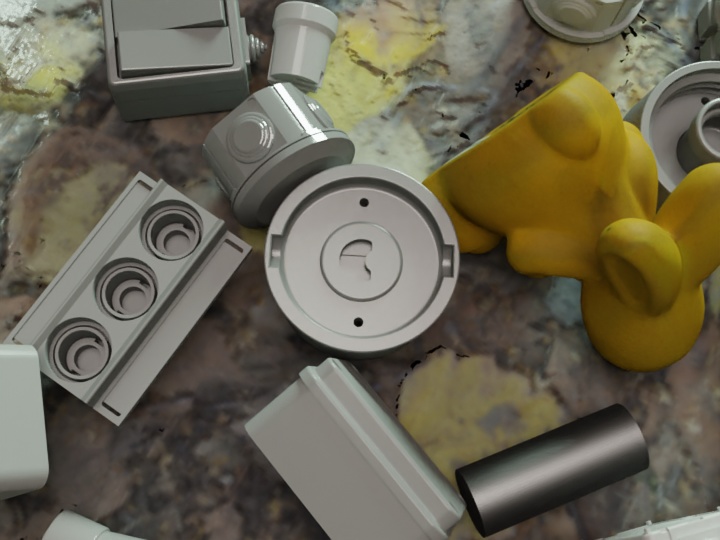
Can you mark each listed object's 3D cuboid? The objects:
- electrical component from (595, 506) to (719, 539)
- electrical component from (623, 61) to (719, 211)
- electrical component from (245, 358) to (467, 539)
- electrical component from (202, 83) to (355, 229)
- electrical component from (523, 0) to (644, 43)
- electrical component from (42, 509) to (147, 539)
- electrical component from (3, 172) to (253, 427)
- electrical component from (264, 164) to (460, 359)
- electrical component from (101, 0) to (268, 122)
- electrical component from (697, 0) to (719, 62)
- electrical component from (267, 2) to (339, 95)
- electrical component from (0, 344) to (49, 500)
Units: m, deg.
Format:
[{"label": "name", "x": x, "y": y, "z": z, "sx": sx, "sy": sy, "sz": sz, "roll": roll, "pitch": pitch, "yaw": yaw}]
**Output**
[{"label": "electrical component", "x": 0.163, "y": 0.161, "z": 0.558, "sx": 0.062, "sy": 0.096, "sz": 0.061, "roll": -8, "pitch": 74, "yaw": -24}, {"label": "electrical component", "x": 0.212, "y": -0.073, "z": 0.648, "sx": 0.108, "sy": 0.060, "sz": 0.108, "roll": 1, "pitch": 75, "yaw": -2}, {"label": "electrical component", "x": 0.000, "y": 0.106, "z": 0.576, "sx": 0.057, "sy": 0.078, "sz": 0.113, "roll": -41, "pitch": 80, "yaw": 2}, {"label": "electrical component", "x": -0.047, "y": -0.065, "z": 0.625, "sx": 0.080, "sy": 0.080, "sz": 0.051, "roll": -32, "pitch": 73, "yaw": -10}, {"label": "electrical component", "x": 0.145, "y": -0.190, "z": 0.682, "sx": 0.080, "sy": 0.051, "sz": 0.080, "roll": 1, "pitch": 75, "yaw": -2}, {"label": "electrical component", "x": -0.140, "y": 0.157, "z": 0.580, "sx": 0.065, "sy": 0.044, "sz": 0.044, "roll": 22, "pitch": 75, "yaw": 8}, {"label": "electrical component", "x": -0.127, "y": 0.018, "z": 0.606, "sx": 0.079, "sy": 0.063, "sz": 0.121, "roll": 34, "pitch": 76, "yaw": 7}, {"label": "electrical component", "x": 0.000, "y": 0.000, "z": 0.618, "sx": 0.108, "sy": 0.060, "sz": 0.108, "roll": 1, "pitch": 75, "yaw": -2}, {"label": "electrical component", "x": -0.104, "y": -0.134, "z": 0.650, "sx": 0.096, "sy": 0.061, "sz": 0.061, "roll": -7, "pitch": 75, "yaw": -4}, {"label": "electrical component", "x": 0.240, "y": -0.153, "z": 0.674, "sx": 0.048, "sy": 0.055, "sz": 0.066, "roll": 2, "pitch": 75, "yaw": -2}, {"label": "electrical component", "x": -0.037, "y": -0.137, "z": 0.666, "sx": 0.040, "sy": 0.040, "sz": 0.046, "roll": 10, "pitch": 80, "yaw": 0}, {"label": "electrical component", "x": -0.218, "y": 0.085, "z": 0.556, "sx": 0.057, "sy": 0.113, "sz": 0.078, "roll": 7, "pitch": 68, "yaw": -48}]
